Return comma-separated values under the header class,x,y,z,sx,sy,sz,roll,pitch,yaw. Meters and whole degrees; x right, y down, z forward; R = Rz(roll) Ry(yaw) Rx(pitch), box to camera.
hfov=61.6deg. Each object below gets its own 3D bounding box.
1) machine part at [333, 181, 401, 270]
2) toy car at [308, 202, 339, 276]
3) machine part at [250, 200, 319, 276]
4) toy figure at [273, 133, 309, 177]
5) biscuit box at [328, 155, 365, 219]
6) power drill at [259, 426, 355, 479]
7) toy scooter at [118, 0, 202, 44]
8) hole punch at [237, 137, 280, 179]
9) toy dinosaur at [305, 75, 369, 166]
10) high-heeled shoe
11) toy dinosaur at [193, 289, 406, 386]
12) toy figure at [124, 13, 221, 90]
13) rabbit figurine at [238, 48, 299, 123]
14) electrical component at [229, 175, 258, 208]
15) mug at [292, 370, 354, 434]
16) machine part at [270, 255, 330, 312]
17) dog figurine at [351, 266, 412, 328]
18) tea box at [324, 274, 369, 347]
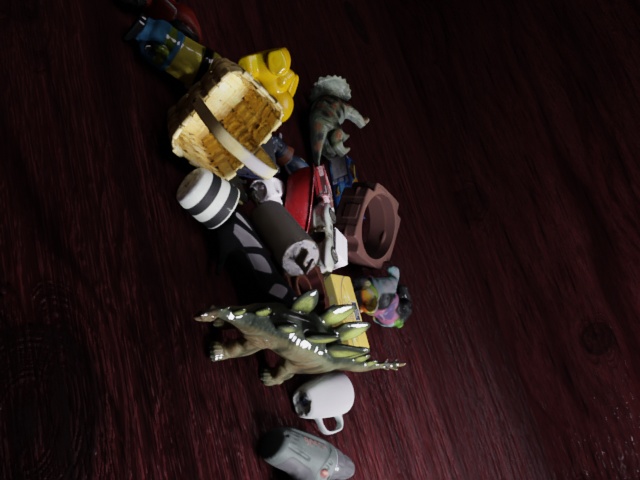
class,x,y,z,sx,sy,sz,roll,pitch,yaw
machine part,0.120,-0.037,1.400,0.201,0.087,0.201,33,69,-49
toy car,-0.003,-0.004,1.227,0.056,0.073,0.202,43,34,-43
machine part,-0.069,-0.006,1.010,0.079,0.079,0.243,44,3,-40
toy figure,-0.074,-0.182,1.258,0.154,0.058,0.064,44,26,-31
biscuit box,0.074,-0.143,1.513,0.062,0.059,0.203,34,41,-50
power drill,-0.010,0.414,0.859,0.231,0.086,0.207,46,36,-34
toy scooter,-0.298,-0.447,1.019,0.183,0.075,0.135,35,39,-41
hole punch,-0.152,-0.176,1.066,0.142,0.092,0.115,1,76,-66
toy dinosaur,0.018,-0.338,1.512,0.192,0.131,0.405,46,34,-14
high-heeled shoe,-0.098,0.053,0.968,0.248,0.086,0.145,40,41,-29
toy dinosaur,-0.020,0.174,0.901,0.470,0.199,0.105,31,46,-49
toy figure,-0.256,-0.334,0.971,0.180,0.089,0.082,34,63,-32
rabbit figurine,-0.113,-0.374,1.311,0.162,0.122,0.173,-67,144,-69
electrical component,-0.159,-0.095,1.027,0.102,0.045,0.078,11,61,-61
mug,0.002,0.301,0.988,0.107,0.081,0.109,5,72,-49
machine part,-0.045,0.101,1.080,0.179,0.056,0.179,45,33,-41
dog figurine,0.140,0.163,1.339,0.219,0.108,0.191,-37,106,-60
tea box,0.040,0.165,1.177,0.098,0.068,0.169,12,58,-60
